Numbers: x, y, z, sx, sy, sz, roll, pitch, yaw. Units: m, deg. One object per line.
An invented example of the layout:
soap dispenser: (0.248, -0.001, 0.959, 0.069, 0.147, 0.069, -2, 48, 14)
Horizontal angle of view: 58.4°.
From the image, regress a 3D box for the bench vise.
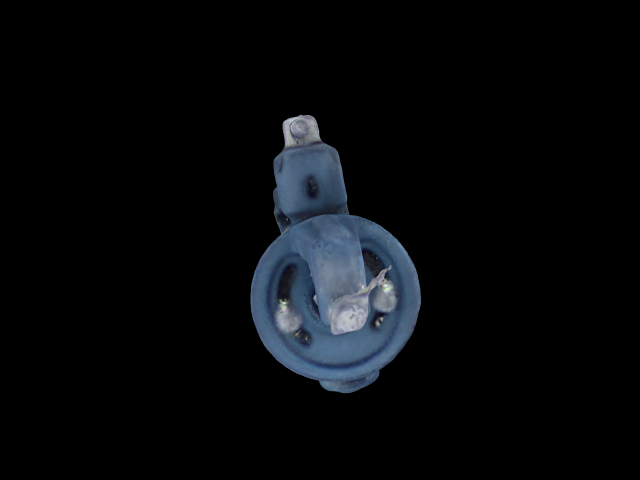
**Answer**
bench vise: (-0.007, 0.007, 0.399, 0.121, 0.220, 0.207, -29, 80, -5)
